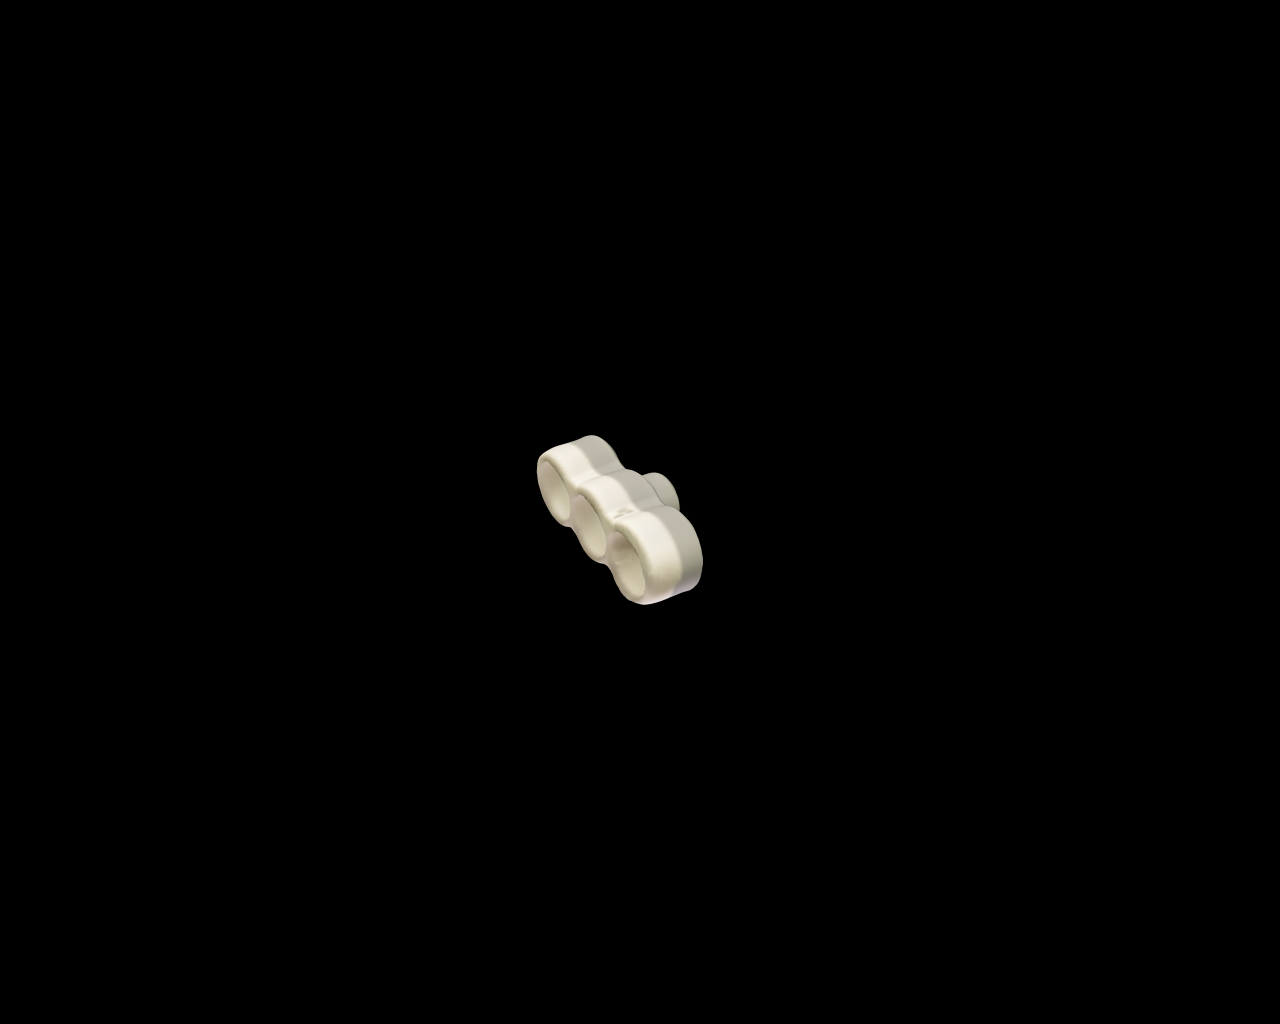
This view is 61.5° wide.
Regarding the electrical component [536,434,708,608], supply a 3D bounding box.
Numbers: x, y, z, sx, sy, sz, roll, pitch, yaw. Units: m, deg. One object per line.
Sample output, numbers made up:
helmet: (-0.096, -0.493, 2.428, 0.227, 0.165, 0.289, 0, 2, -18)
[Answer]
electrical component: (0.001, -0.003, 0.650, 0.074, 0.052, 0.138, -20, 41, -25)
